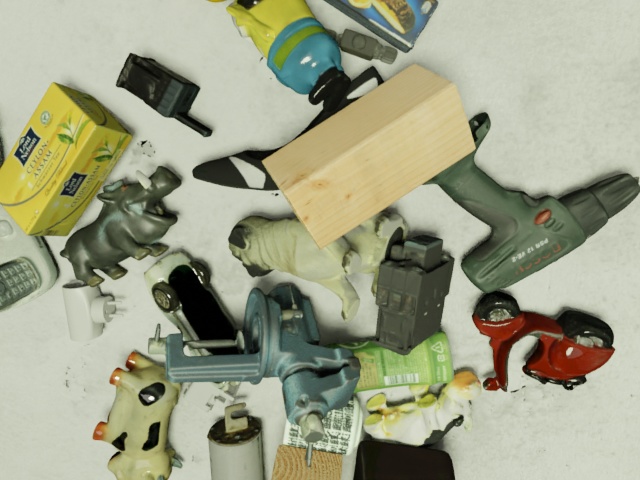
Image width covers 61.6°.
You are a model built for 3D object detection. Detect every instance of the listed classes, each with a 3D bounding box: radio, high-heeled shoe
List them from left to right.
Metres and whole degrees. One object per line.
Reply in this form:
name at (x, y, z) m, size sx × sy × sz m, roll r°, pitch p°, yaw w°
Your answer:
high-heeled shoe at (-0.037, -0.137, 0.659) m, size 0.249 × 0.086 × 0.145 m, roll -1°, pitch 102°, yaw -2°
radio at (0.108, 0.385, 0.747) m, size 0.131 × 0.073 × 0.229 m, roll 5°, pitch 122°, yaw 1°

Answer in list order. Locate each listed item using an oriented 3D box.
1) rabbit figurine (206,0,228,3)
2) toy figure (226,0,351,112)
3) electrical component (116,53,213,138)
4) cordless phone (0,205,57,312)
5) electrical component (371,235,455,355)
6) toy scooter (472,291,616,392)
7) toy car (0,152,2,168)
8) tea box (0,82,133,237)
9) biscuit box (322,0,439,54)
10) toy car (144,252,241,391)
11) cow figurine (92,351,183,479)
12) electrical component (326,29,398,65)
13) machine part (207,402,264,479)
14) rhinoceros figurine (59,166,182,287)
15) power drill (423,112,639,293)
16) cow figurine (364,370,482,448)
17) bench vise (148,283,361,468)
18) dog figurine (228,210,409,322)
rabbit figurine at (-0.138, -0.336, 0.598) m, size 0.162 × 0.121 × 0.173 m, roll -40°, pitch 75°, yaw -12°
toy figure at (-0.031, -0.232, 0.620) m, size 0.089 × 0.082 × 0.180 m, roll -39°, pitch 73°, yaw -5°
electrical component at (-0.180, -0.176, 0.661) m, size 0.119 × 0.075 × 0.047 m, roll 31°, pitch 104°, yaw 0°
cordless phone at (-0.436, 0.032, 0.673) m, size 0.089 × 0.184 × 0.146 m, roll -21°, pitch 101°, yaw 13°
electrical component at (0.118, 0.062, 0.673) m, size 0.058 × 0.115 × 0.134 m, roll 15°, pitch 108°, yaw 29°
toy scooter at (0.283, 0.150, 0.708) m, size 0.184 × 0.075 × 0.135 m, roll 14°, pitch 104°, yaw 4°
toy car at (-0.475, -0.100, 0.695) m, size 0.162 × 0.109 × 0.102 m, roll -38°, pitch 122°, yaw 0°
tea box at (-0.328, -0.097, 0.679) m, size 0.098 × 0.068 × 0.169 m, roll 41°, pitch 104°, yaw 18°
biscuit box at (0.036, -0.299, 0.624) m, size 0.203 × 0.063 × 0.059 m, roll 31°, pitch 103°, yaw -4°
toy car at (-0.159, 0.110, 0.726) m, size 0.056 × 0.073 × 0.201 m, roll -20°, pitch 104°, yaw 45°
cow figurine at (-0.252, 0.273, 0.772) m, size 0.127 × 0.085 × 0.194 m, roll 21°, pitch 103°, yaw 5°
electrical component at (0.046, -0.231, 0.638) m, size 0.094 × 0.063 × 0.021 m, roll 20°, pitch 104°, yaw 0°
machine part at (-0.120, 0.349, 0.781) m, size 0.079 × 0.079 × 0.243 m, roll 0°, pitch 105°, yaw 4°
rhinoceros figurine at (-0.255, -0.020, 0.709) m, size 0.190 × 0.073 × 0.112 m, roll -36°, pitch 86°, yaw 14°
power drill at (0.243, -0.059, 0.665) m, size 0.207 × 0.086 × 0.232 m, roll 43°, pitch 105°, yaw -14°
cow figurine at (0.152, 0.247, 0.743) m, size 0.167 × 0.068 × 0.098 m, roll -23°, pitch 107°, yaw 12°
bench vise at (-0.082, 0.146, 0.646) m, size 0.241 × 0.224 × 0.128 m, roll 3°, pitch 140°, yaw -18°
dog figurine at (-0.002, -0.004, 0.692) m, size 0.191 × 0.172 × 0.121 m, roll 24°, pitch 122°, yaw 30°
